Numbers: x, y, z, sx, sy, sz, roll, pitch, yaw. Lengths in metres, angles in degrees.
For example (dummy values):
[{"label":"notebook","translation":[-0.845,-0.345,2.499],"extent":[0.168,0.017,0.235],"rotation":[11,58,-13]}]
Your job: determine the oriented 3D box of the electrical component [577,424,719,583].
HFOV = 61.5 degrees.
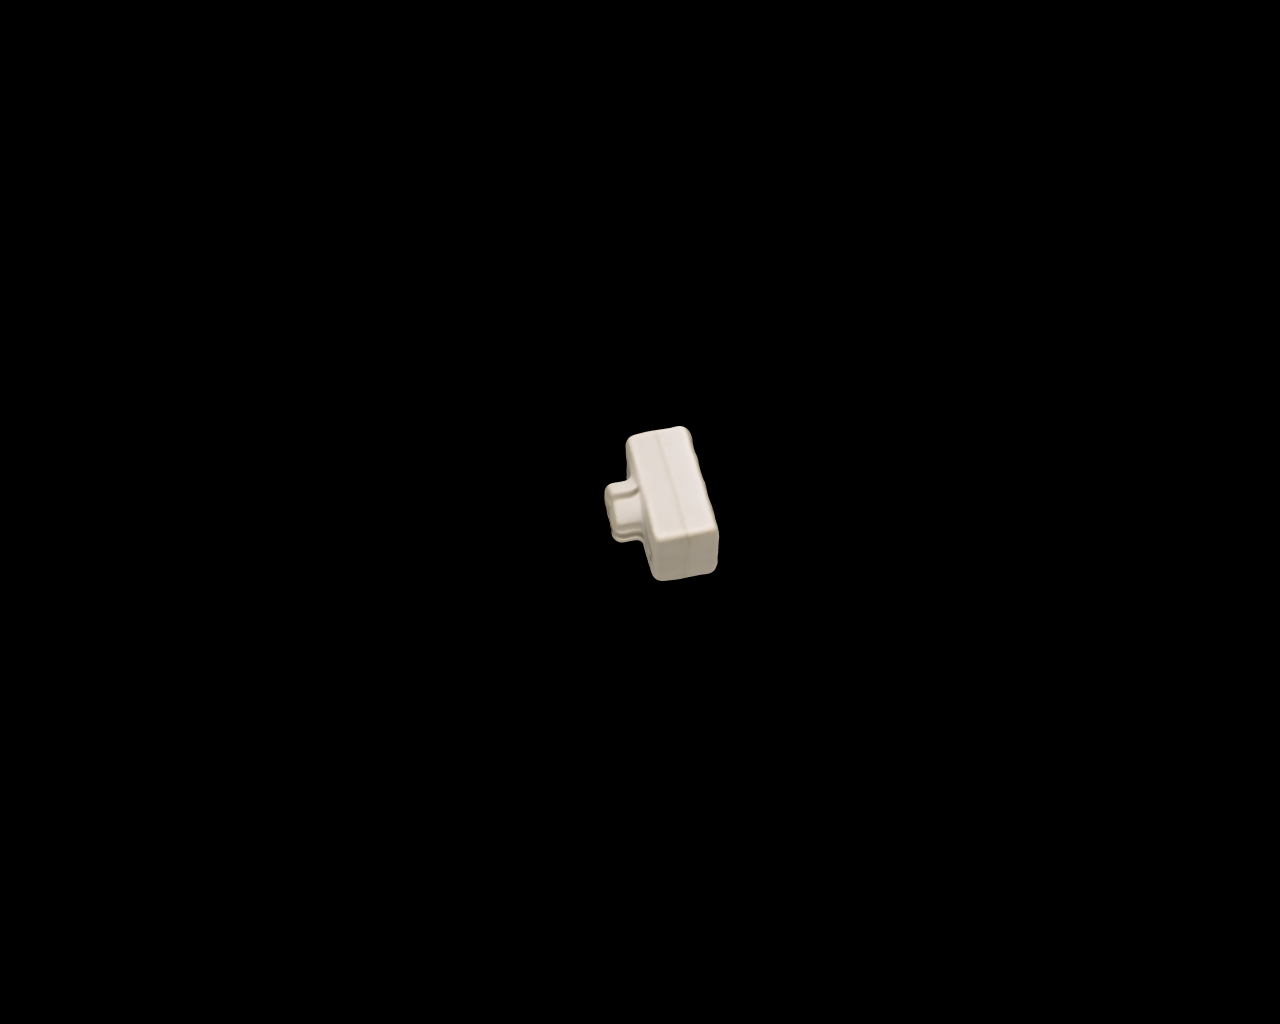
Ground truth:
[{"label":"electrical component","translation":[0.001,-0.003,0.650],"extent":[0.076,0.083,0.047],"rotation":[-9,-36,-7]}]
